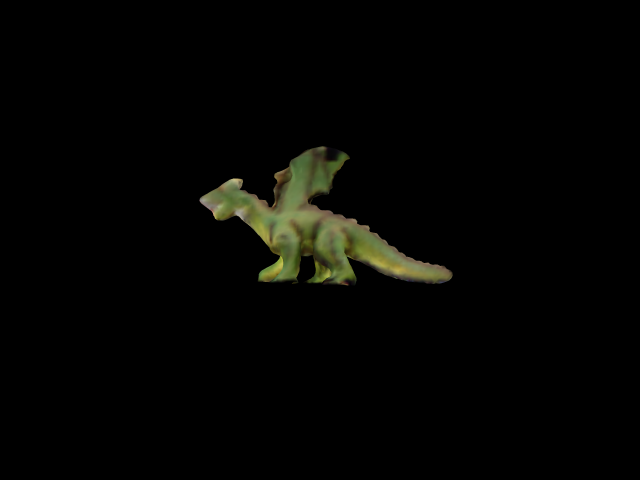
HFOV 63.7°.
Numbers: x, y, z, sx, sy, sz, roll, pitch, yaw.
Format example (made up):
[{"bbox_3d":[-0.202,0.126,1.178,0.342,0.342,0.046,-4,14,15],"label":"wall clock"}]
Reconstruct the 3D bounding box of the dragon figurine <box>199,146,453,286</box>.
[{"bbox_3d":[0.003,-0.043,0.850,0.410,0.245,0.121,-1,-11,7],"label":"dragon figurine"}]
